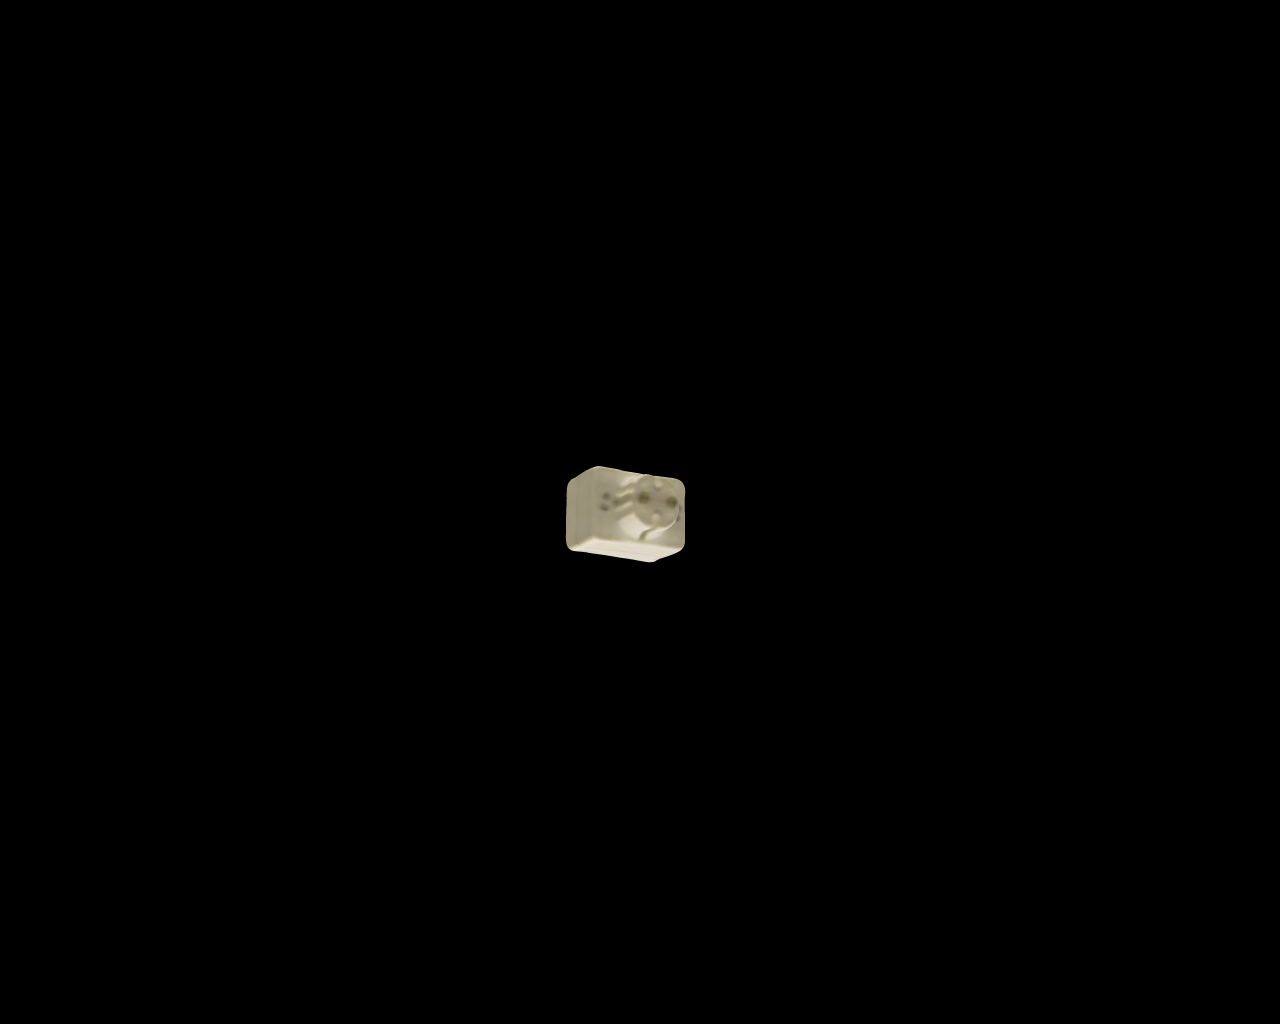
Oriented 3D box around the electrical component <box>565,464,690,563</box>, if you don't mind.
[{"bbox_3d":[0.001,-0.003,0.650,0.066,0.047,0.076,9,-19,-29],"label":"electrical component"}]
